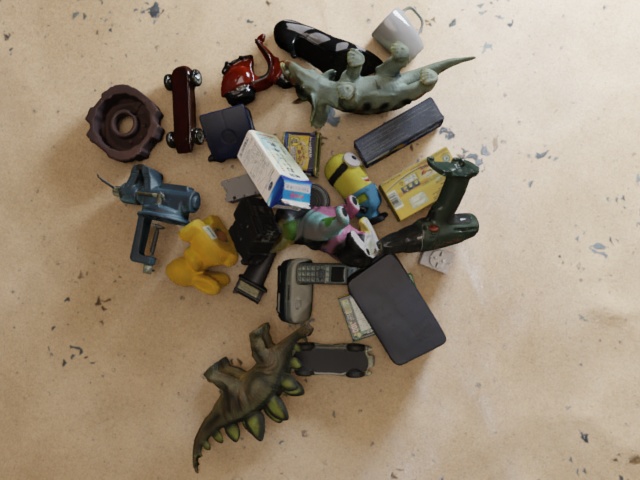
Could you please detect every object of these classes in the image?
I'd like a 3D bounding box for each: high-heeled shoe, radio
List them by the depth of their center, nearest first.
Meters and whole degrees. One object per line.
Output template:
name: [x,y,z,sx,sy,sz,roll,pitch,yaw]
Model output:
radio: [0.164,0.150,1.179,0.131,0.073,0.229,-32,90,4]
high-heeled shoe: [0.018,-0.442,1.232,0.249,0.086,0.145,4,48,-18]

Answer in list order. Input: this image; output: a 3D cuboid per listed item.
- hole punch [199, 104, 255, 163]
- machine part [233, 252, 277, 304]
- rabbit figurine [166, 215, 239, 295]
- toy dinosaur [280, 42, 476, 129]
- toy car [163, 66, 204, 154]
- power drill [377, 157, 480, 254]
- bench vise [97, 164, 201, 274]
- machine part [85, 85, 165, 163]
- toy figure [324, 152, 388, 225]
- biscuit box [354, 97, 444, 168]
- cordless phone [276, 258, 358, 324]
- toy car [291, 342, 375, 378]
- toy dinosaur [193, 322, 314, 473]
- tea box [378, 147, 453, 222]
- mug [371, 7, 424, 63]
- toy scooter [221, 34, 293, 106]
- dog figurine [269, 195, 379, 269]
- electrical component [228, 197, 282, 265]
hole punch: [-0.205,-0.244,1.221,0.142,0.092,0.115,-15,92,1]
machine part: [-0.143,0.073,1.237,0.084,0.039,0.138,24,93,12]
rabbit figurine: [-0.271,0.048,1.224,0.173,0.122,0.162,-38,96,17]
toy dinosaur: [0.120,-0.328,1.172,0.405,0.192,0.131,-4,82,-12]
toy car: [-0.312,-0.300,1.245,0.089,0.053,0.202,-4,89,19]
power drill: [0.239,-0.065,1.115,0.232,0.086,0.207,-4,118,-21]
bench vise: [-0.388,-0.046,1.216,0.224,0.129,0.240,10,84,5]
machine part: [-0.452,-0.268,1.254,0.179,0.056,0.179,0,88,5]
toy figure: [0.079,-0.112,1.201,0.089,0.082,0.180,-28,90,1]
biscuit box: [0.176,-0.238,1.201,0.203,0.059,0.063,-29,85,2]
cordless phone: [-0.005,0.114,1.212,0.184,0.089,0.146,2,89,-14]
toy car: [0.022,0.269,1.213,0.202,0.056,0.073,1,84,3]
toy dinosaur: [-0.164,0.341,1.187,0.471,0.105,0.198,-43,81,20]
tea box: [0.226,-0.122,1.195,0.170,0.068,0.098,-28,88,2]
mug: [0.188,-0.458,1.202,0.109,0.081,0.107,-44,99,-4]
toy scooter: [-0.150,-0.391,1.224,0.184,0.075,0.135,-20,88,1]
dog figurine: [-0.002,-0.004,1.169,0.219,0.108,0.191,-20,109,32]
electrical component: [-0.149,-0.028,1.185,0.115,0.058,0.134,-55,47,34]
